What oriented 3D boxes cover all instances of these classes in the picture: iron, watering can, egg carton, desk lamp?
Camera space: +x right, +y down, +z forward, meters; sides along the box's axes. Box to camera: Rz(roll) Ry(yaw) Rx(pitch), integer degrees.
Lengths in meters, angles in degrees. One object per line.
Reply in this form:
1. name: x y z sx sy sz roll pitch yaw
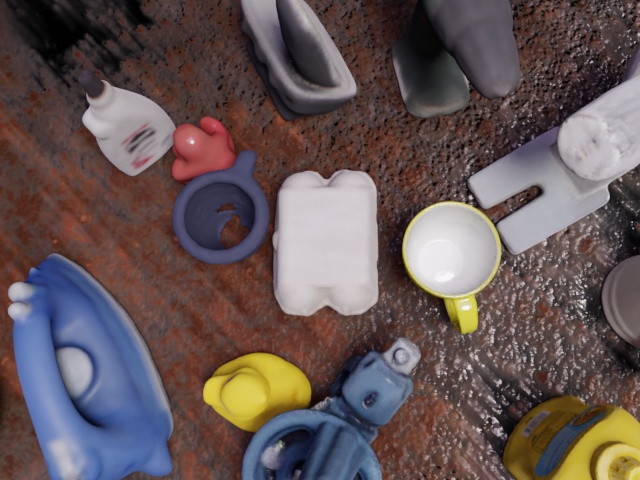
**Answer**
1. iron: -0.236 0.118 0.529 0.118 0.141 0.258 -25 79 -3
2. watering can: 0.336 0.054 0.497 0.101 0.194 0.173 3 79 3
3. egg carton: 0.005 0.002 0.581 0.107 0.069 0.150 -1 79 2
4. desk lamp: 0.264 -0.088 0.518 0.203 0.213 0.118 -31 79 -4

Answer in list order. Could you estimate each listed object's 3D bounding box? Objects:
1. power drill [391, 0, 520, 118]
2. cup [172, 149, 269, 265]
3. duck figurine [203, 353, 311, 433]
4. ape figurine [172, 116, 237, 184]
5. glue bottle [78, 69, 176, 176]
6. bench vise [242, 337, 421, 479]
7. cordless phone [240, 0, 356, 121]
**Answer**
1. power drill: 0.121 -0.203 0.548 0.075 0.208 0.229 -14 79 -1
2. cup: -0.087 -0.027 0.577 0.091 0.095 0.118 20 80 6
3. duck figurine: -0.061 0.147 0.546 0.104 0.086 0.077 5 79 3
4. ape figurine: -0.125 -0.093 0.593 0.078 0.092 0.076 -41 80 -6
5. glue bottle: -0.194 -0.119 0.559 0.037 0.173 0.078 43 83 10
6. bench vise: 0.004 0.165 0.472 0.121 0.220 0.207 19 80 6
7. cordless phone: -0.027 -0.213 0.566 0.094 0.185 0.147 -31 79 -4
